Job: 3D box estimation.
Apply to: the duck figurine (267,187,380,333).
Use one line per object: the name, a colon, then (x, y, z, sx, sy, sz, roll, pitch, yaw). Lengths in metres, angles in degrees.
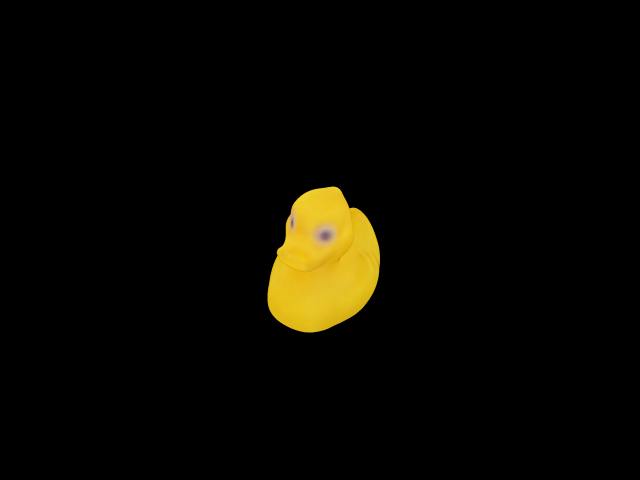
duck figurine: (0.004, 0.001, 0.400, 0.077, 0.086, 0.105, 22, 45, 24)
